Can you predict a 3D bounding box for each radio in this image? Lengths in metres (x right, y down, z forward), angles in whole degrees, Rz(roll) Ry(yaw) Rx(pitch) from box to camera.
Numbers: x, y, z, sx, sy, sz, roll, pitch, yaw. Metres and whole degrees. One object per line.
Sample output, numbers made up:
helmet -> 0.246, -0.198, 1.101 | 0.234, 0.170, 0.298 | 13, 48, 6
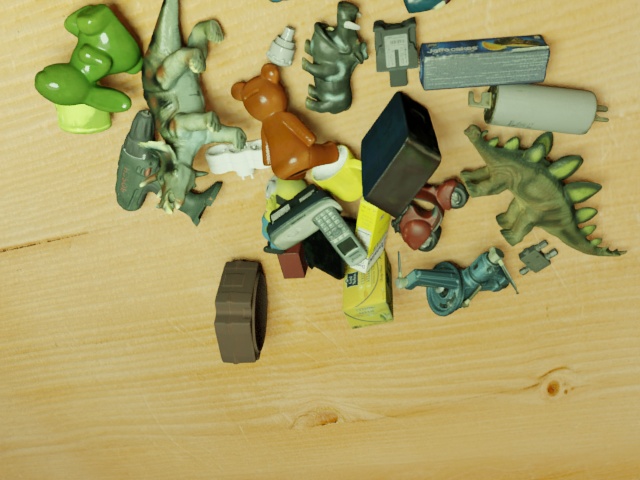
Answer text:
radio -> 0.133, -0.153, 0.920 | 0.073, 0.230, 0.131 | 27, 122, -16

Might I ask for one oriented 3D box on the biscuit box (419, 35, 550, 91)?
biscuit box -> 0.268, -0.295, 0.895 | 0.203, 0.059, 0.062 | -2, 130, 7

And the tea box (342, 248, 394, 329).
tea box -> 0.105, 0.102, 1.167 | 0.098, 0.170, 0.068 | -14, 128, 15

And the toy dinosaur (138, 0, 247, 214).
toy dinosaur -> -0.250, -0.253, 0.934 | 0.192, 0.131, 0.404 | -5, 98, 24

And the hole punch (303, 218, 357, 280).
hole punch -> 0.027, 0.007, 1.163 | 0.116, 0.092, 0.142 | 25, 141, 30

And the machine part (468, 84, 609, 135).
machine part -> 0.377, -0.227, 0.927 | 0.243, 0.079, 0.079 | 6, 129, 0

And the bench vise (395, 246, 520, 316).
bench vise -> 0.280, 0.088, 1.156 | 0.240, 0.129, 0.223 | 7, 152, -23

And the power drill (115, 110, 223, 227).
power drill -> -0.307, -0.126, 1.084 | 0.207, 0.086, 0.232 | 24, 127, -19

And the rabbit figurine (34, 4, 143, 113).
rabbit figurine -> -0.394, -0.287, 0.905 | 0.121, 0.170, 0.158 | 28, 161, 39

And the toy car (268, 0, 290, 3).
toy car -> -0.034, -0.434, 0.791 | 0.162, 0.109, 0.103 | -35, 101, 19

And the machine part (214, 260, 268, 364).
machine part -> -0.174, 0.162, 1.225 | 0.087, 0.201, 0.201 | 1, 129, 2

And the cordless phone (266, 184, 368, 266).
cordless phone -> -0.003, -0.003, 1.049 | 0.146, 0.089, 0.184 | -34, 116, 8

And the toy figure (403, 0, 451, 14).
toy figure -> 0.200, -0.400, 0.820 | 0.155, 0.058, 0.064 | -20, 129, 15

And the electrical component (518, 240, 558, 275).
electrical component -> 0.467, 0.040, 1.172 | 0.063, 0.021, 0.094 | 35, 125, -20

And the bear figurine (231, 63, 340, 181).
bear figurine -> -0.068, -0.209, 0.974 | 0.120, 0.132, 0.195 | -26, 86, 30

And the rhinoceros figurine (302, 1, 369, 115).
rhinoceros figurine -> 0.025, -0.301, 0.909 | 0.112, 0.073, 0.190 | 7, 130, 2

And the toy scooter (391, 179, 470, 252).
toy scooter -> 0.201, -0.062, 1.085 | 0.135, 0.075, 0.183 | 23, 128, -7

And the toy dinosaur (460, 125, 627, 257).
toy dinosaur -> 0.428, -0.076, 1.032 | 0.198, 0.105, 0.471 | -36, 122, 25

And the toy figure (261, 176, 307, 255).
toy figure -> -0.076, -0.054, 1.117 | 0.089, 0.082, 0.180 | -3, 124, -16

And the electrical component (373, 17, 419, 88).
electrical component -> 0.128, -0.309, 0.908 | 0.075, 0.048, 0.119 | -1, 127, 7
